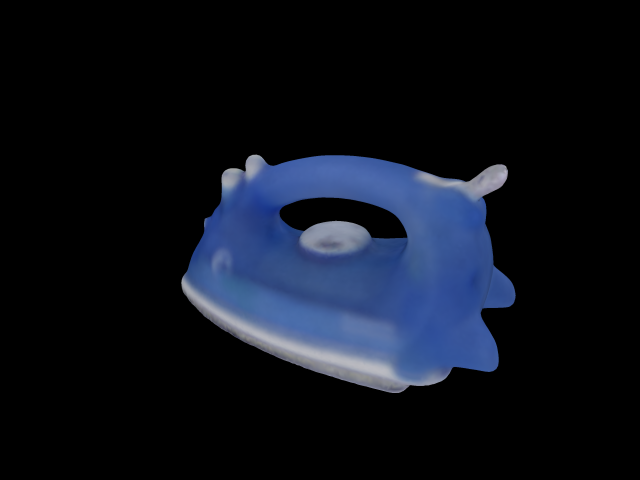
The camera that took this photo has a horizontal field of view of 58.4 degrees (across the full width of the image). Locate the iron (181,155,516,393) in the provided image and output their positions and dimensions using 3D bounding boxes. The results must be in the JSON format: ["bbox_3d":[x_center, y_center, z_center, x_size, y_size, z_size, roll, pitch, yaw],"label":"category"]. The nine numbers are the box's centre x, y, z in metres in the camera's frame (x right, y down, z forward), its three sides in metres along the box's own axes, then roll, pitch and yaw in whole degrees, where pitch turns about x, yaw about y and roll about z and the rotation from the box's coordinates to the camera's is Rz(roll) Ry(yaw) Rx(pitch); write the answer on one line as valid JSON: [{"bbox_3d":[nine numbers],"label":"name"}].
[{"bbox_3d":[0.004,0.001,0.400,0.257,0.141,0.119,10,28,20],"label":"iron"}]
